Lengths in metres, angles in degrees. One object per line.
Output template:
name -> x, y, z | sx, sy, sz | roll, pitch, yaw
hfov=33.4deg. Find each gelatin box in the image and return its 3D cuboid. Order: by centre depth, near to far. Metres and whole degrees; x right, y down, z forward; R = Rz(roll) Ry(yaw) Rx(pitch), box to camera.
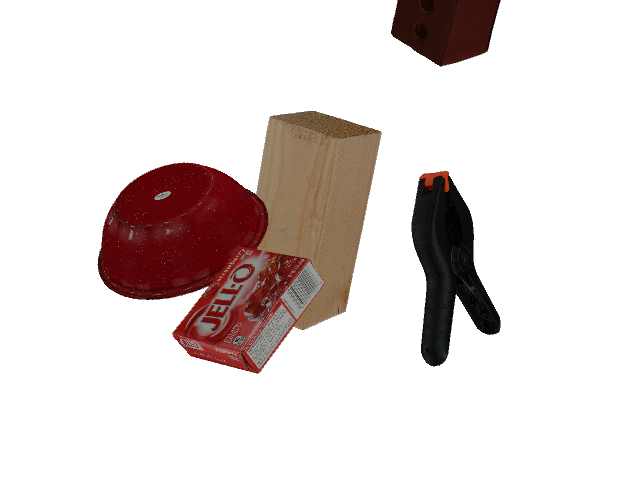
gelatin box -> -0.052, 0.048, 0.757 | 0.073, 0.089, 0.030 | 9, -38, 43

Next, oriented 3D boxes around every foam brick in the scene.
foam brick -> 0.089, -0.168, 0.733 | 0.051, 0.078, 0.053 | -26, 51, -35

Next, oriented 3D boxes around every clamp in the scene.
clamp -> 0.112, 0.027, 0.962 | 0.039, 0.171, 0.120 | -11, 13, 33

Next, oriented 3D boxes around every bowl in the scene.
bowl -> -0.131, -0.020, 0.945 | 0.162, 0.055, 0.162 | -12, 37, 9

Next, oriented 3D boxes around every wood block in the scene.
wood block -> -0.013, -0.024, 1.130 | 0.090, 0.206, 0.090 | 20, 20, 27
